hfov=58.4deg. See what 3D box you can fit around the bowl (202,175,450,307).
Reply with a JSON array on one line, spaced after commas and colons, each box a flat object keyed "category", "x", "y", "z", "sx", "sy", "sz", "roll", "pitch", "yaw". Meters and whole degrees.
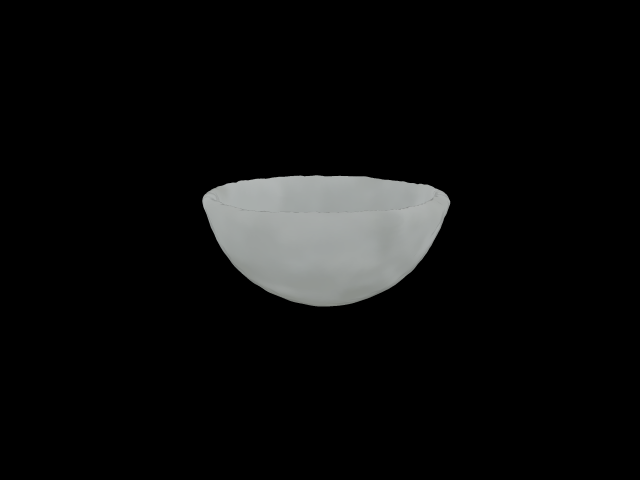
[{"category": "bowl", "x": 0.004, "y": 0.001, "z": 0.400, "sx": 0.167, "sy": 0.075, "sz": 0.167, "roll": 0, "pitch": 15, "yaw": 0}]
